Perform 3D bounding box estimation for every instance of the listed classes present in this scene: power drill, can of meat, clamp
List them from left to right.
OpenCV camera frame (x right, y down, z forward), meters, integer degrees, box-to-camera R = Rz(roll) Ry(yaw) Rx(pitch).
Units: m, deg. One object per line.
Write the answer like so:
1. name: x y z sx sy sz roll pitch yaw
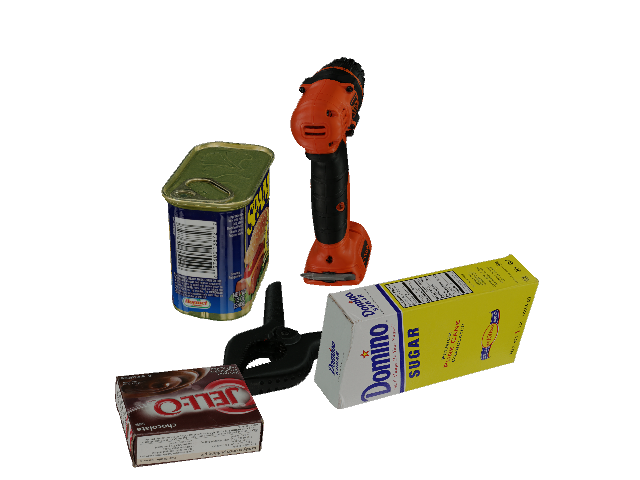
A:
1. can of meat: -0.064 -0.007 0.697 0.057 0.084 0.102 5 26 7
2. clamp: -0.028 0.113 1.137 0.165 0.036 0.209 15 29 22
3. power drill: 0.014 -0.066 0.988 0.057 0.188 0.184 0 23 13

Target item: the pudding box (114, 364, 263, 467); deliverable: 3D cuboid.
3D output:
1. pudding box: -0.114 0.149 0.917 0.113 0.039 0.090 -6 26 -18

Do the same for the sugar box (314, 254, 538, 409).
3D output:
1. sugar box: 0.085 0.073 0.859 0.175 0.093 0.048 -13 40 -27
